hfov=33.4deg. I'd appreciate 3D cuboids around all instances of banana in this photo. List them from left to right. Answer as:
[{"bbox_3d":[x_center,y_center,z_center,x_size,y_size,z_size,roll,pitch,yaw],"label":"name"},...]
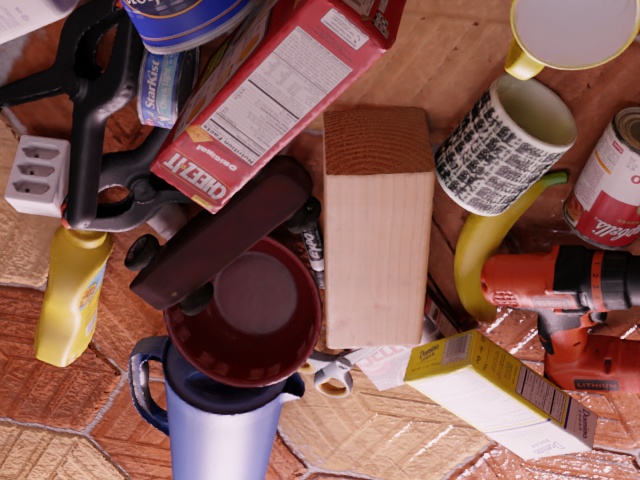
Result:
[{"bbox_3d":[0.159,0.009,0.979,0.069,0.037,0.198,18,134,-2],"label":"banana"}]

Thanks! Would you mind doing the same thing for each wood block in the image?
[{"bbox_3d":[0.048,-0.006,0.948,0.090,0.091,0.206,-2,132,-1],"label":"wood block"}]

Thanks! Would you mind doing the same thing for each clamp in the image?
[{"bbox_3d":[-0.198,-0.122,0.911,0.210,0.036,0.164,-42,72,33],"label":"clamp"},{"bbox_3d":[-0.153,-0.049,0.979,0.171,0.039,0.120,-30,119,10],"label":"clamp"}]

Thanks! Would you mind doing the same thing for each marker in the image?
[{"bbox_3d":[-0.007,0.001,1.028,0.020,0.020,0.121,-2,131,16],"label":"marker"}]

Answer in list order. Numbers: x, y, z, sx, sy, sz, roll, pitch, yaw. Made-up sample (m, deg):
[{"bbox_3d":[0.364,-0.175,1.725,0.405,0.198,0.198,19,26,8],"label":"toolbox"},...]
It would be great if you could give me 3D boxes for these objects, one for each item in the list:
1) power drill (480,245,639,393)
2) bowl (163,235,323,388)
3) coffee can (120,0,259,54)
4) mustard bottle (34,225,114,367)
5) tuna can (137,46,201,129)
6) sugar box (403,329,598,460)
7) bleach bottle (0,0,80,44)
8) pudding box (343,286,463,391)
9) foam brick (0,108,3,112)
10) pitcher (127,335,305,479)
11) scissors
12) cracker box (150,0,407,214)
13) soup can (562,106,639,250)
[{"bbox_3d":[0.254,0.072,0.964,0.185,0.057,0.187,1,144,28],"label":"power drill"},{"bbox_3d":[-0.071,0.061,1.051,0.162,0.055,0.162,3,104,12],"label":"bowl"},{"bbox_3d":[-0.118,-0.225,0.793,0.103,0.102,0.140,-11,128,23],"label":"coffee can"},{"bbox_3d":[-0.244,0.036,1.069,0.058,0.096,0.192,21,134,-3],"label":"mustard bottle"},{"bbox_3d":[-0.125,-0.136,0.889,0.034,0.086,0.086,11,133,2],"label":"tuna can"},{"bbox_3d":[0.178,0.154,1.042,0.176,0.048,0.094,33,147,-25],"label":"sugar box"},{"bbox_3d":[-0.325,-0.200,0.900,0.251,0.068,0.102,-12,127,27],"label":"bleach bottle"},{"bbox_3d":[0.083,0.101,1.083,0.114,0.039,0.090,-23,122,31],"label":"pudding box"},{"bbox_3d":[-0.338,-0.106,0.977,0.051,0.078,0.053,-28,122,32],"label":"foam brick"},{"bbox_3d":[-0.117,0.196,1.167,0.144,0.149,0.243,-21,144,-26],"label":"pitcher"},{"bbox_3d":[0.007,0.117,1.089,0.096,0.016,0.202,27,154,5],"label":"scissors"},{"bbox_3d":[-0.023,-0.139,0.805,0.072,0.164,0.214,37,130,-16],"label":"cracker box"},{"bbox_3d":[0.251,-0.051,0.879,0.068,0.068,0.102,18,134,-2],"label":"soup can"}]
